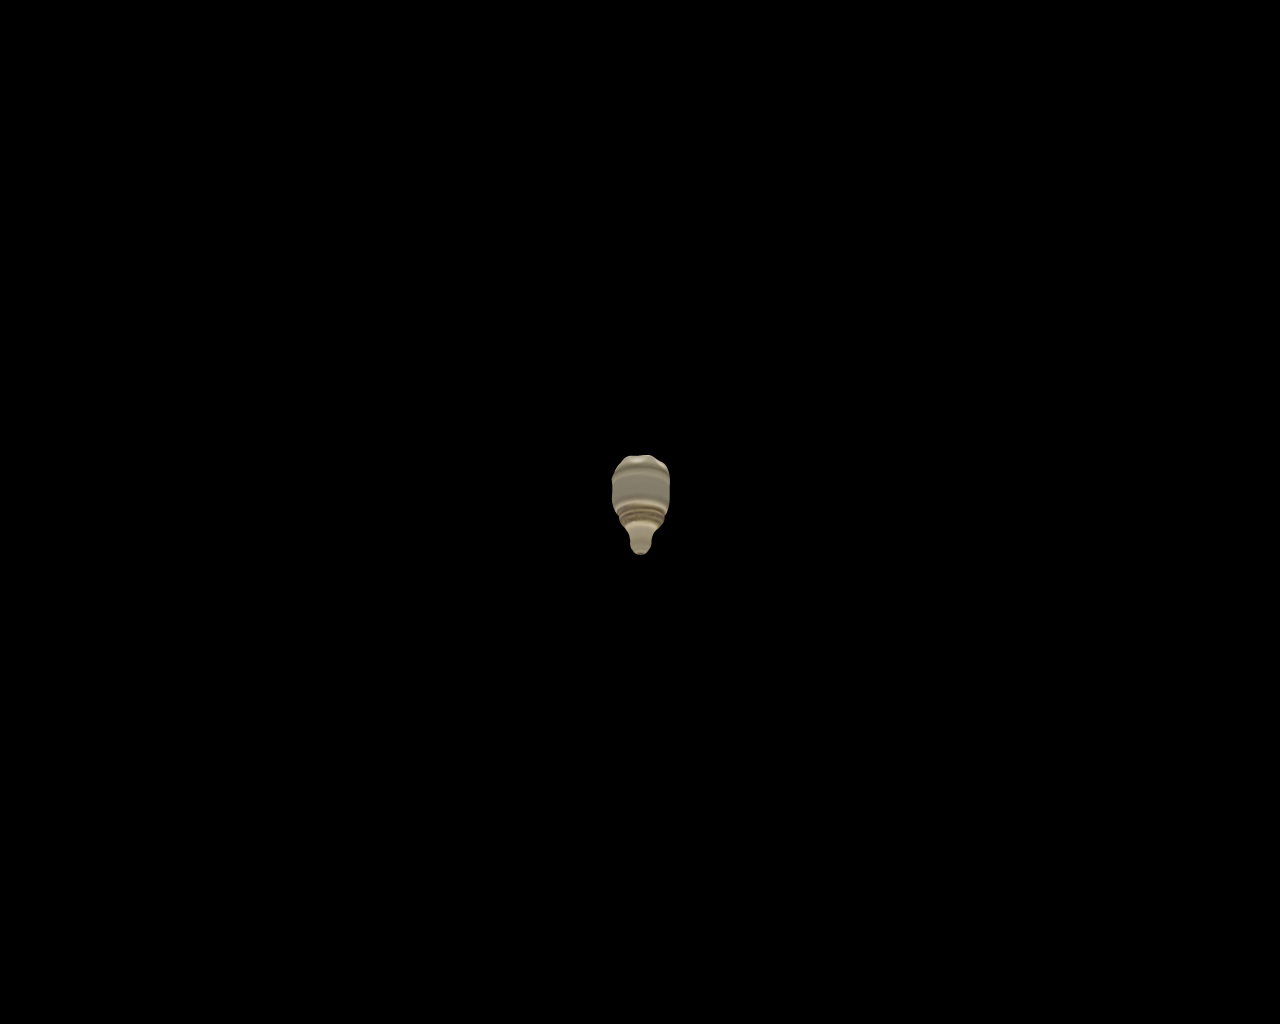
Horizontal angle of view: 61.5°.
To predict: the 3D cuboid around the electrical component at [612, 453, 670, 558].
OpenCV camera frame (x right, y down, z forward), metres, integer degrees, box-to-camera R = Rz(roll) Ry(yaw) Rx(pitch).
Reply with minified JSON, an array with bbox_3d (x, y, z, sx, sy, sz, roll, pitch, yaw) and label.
[{"bbox_3d":[0.001,-0.003,0.650,0.035,0.061,0.035,0,-23,0],"label":"electrical component"}]
